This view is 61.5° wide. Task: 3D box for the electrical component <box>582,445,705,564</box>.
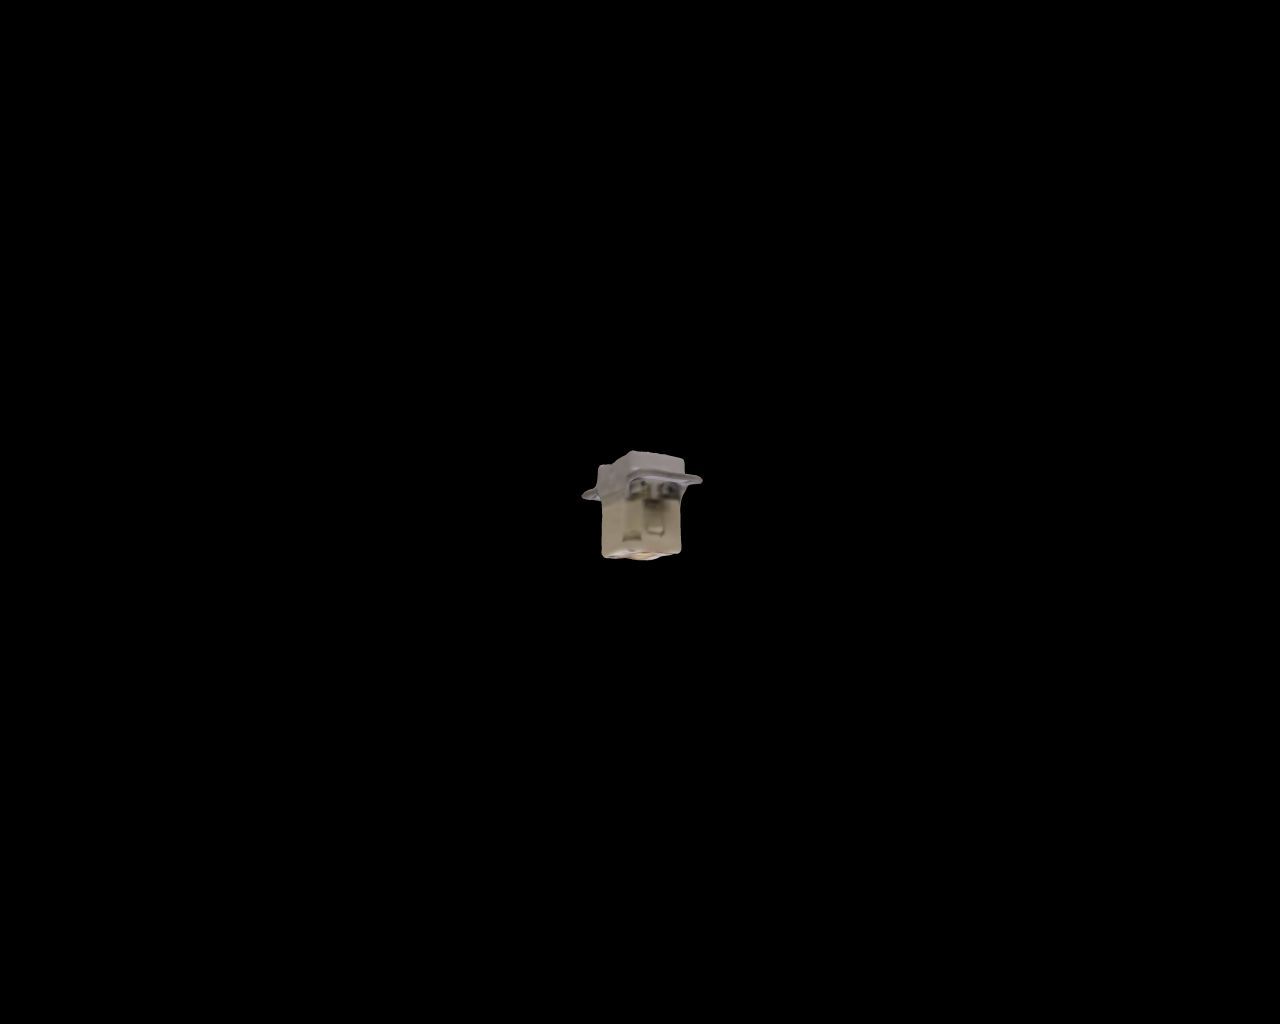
[{"bbox_3d":[0.001,-0.003,0.650,0.042,0.064,0.081,6,-13,-27],"label":"electrical component"}]
